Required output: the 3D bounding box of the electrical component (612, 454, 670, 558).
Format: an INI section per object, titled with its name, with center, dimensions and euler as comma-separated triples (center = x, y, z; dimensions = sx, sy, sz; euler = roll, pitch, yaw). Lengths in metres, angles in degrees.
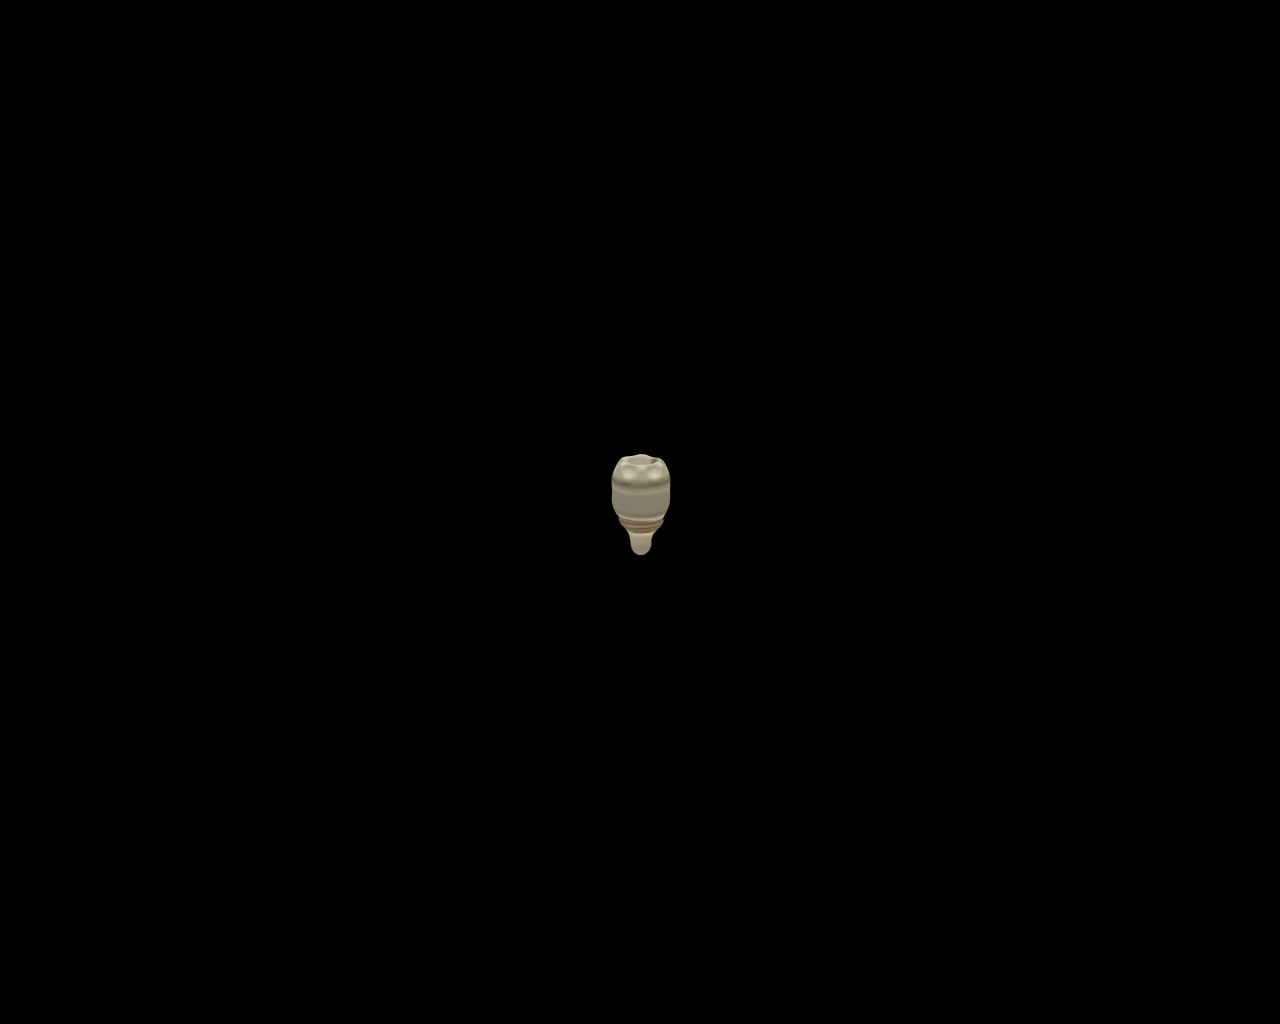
[electrical component]
center = 0.001, -0.003, 0.650
dimensions = 0.035, 0.061, 0.035
euler = 0, 19, 0
